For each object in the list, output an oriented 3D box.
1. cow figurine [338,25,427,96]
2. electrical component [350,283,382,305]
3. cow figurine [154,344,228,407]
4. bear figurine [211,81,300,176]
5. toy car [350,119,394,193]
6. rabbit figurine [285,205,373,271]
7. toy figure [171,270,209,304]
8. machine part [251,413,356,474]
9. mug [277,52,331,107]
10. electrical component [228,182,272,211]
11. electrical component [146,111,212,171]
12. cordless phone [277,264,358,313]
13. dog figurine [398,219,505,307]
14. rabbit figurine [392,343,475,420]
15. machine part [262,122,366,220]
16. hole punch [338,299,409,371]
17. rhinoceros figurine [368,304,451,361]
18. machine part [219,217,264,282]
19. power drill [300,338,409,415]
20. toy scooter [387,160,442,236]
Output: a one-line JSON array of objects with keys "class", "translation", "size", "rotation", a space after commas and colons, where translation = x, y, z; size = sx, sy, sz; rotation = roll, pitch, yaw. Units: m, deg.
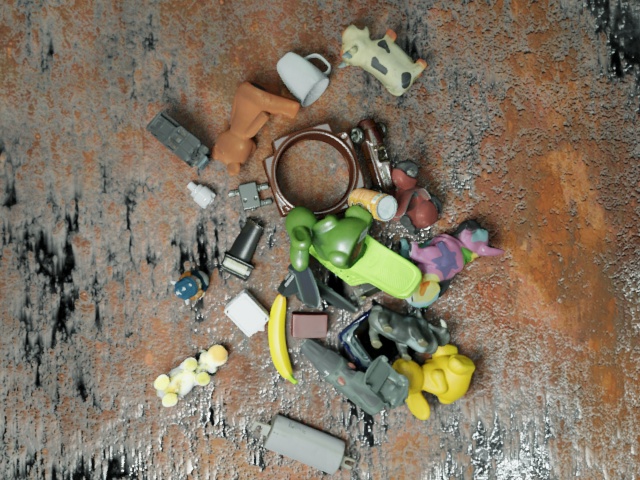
[{"class": "cow figurine", "translation": [0.127, -0.403, 1.203], "size": [0.195, 0.085, 0.127], "rotation": [42, 81, -4]}, {"class": "electrical component", "translation": [0.118, 0.110, 1.195], "size": [0.102, 0.078, 0.045], "rotation": [-22, 68, -8]}, {"class": "cow figurine", "translation": [-0.278, 0.291, 1.171], "size": [0.167, 0.098, 0.068], "rotation": [-31, 87, -23]}, {"class": "bear figurine", "translation": [-0.150, -0.240, 1.175], "size": [0.132, 0.120, 0.195], "rotation": [-2, 123, -44]}, {"class": "toy car", "translation": [0.134, -0.174, 1.199], "size": [0.089, 0.053, 0.202], "rotation": [-18, 89, -40]}, {"class": "rabbit figurine", "translation": [-0.002, -0.003, 1.090], "size": [0.170, 0.121, 0.159], "rotation": [24, 48, 20]}, {"class": "toy figure", "translation": [-0.271, 0.093, 1.132], "size": [0.064, 0.154, 0.057], "rotation": [28, 90, -3]}, {"class": "machine part", "translation": [-0.035, 0.449, 1.186], "size": [0.243, 0.079, 0.079], "rotation": [24, 88, -3]}, {"class": "mug", "translation": [-0.036, -0.370, 1.190], "size": [0.107, 0.081, 0.109], "rotation": [44, 93, 6]}, {"class": "electrical component", "translation": [-0.157, -0.096, 1.207], "size": [0.094, 0.021, 0.063], "rotation": [-12, 91, -4]}, {"class": "electrical component", "translation": [-0.295, -0.206, 1.152], "size": [0.134, 0.115, 0.058], "rotation": [40, 89, -1]}, {"class": "cordless phone", "translation": [0.008, 0.118, 1.159], "size": [0.184, 0.146, 0.088], "rotation": [31, 86, -9]}, {"class": "dog figurine", "translation": [0.295, 0.052, 1.201], "size": [0.219, 0.108, 0.191], "rotation": [-3, 89, -7]}, {"class": "rabbit figurine", "translation": [0.229, 0.304, 1.188], "size": [0.173, 0.122, 0.162], "rotation": [8, 112, -24]}, {"class": "machine part", "translation": [-0.013, -0.144, 1.187], "size": [0.201, 0.087, 0.201], "rotation": [-19, 93, -5]}, {"class": "hole punch", "translation": [0.117, 0.221, 1.204], "size": [0.116, 0.092, 0.142], "rotation": [-37, 89, -33]}, {"class": "rhinoceros figurine", "translation": [0.192, 0.196, 1.158], "size": [0.190, 0.112, 0.073], "rotation": [18, 125, -12]}, {"class": "machine part", "translation": [-0.168, 0.018, 1.200], "size": [0.084, 0.039, 0.138], "rotation": [22, 90, 4]}, {"class": "power drill", "translation": [0.075, 0.287, 1.135], "size": [0.232, 0.207, 0.086], "rotation": [46, 58, -13]}, {"class": "toy scooter", "translation": [0.192, -0.071, 1.170], "size": [0.183, 0.075, 0.135], "rotation": [50, 64, -38]}]
